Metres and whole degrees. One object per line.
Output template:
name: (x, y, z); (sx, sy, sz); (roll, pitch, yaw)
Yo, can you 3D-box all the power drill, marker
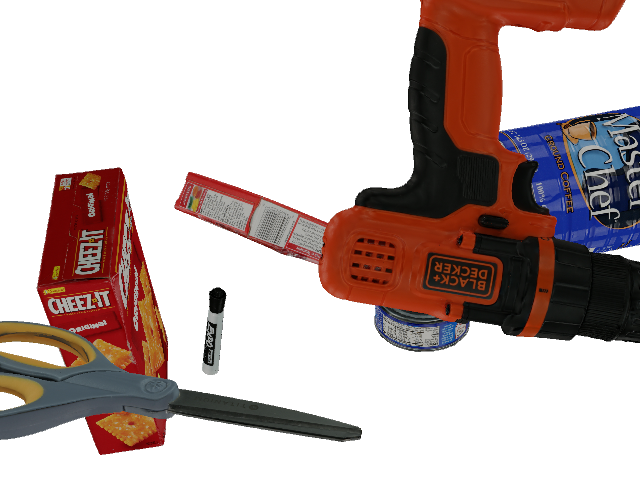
power drill: (0.102, -0.046, 0.524); (0.184, 0.188, 0.057); (9, 2, -3)
marker: (-0.119, 0.101, 1.195); (0.020, 0.121, 0.020); (6, 37, -5)

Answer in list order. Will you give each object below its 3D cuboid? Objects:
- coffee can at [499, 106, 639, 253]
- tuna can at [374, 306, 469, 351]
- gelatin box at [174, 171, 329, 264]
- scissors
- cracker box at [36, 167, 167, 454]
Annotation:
coffee can: (0.192, -0.040, 0.776); (0.140, 0.103, 0.103); (-11, 2, -9)
tuna can: (0.091, 0.059, 0.952); (0.086, 0.034, 0.086); (-2, 34, 1)
gelatin box: (-0.040, -0.013, 0.708); (0.073, 0.030, 0.089); (21, 0, 41)
scissors: (-0.092, 0.077, 0.480); (0.202, 0.016, 0.096); (15, 28, 26)
cracker box: (-0.194, 0.065, 0.989); (0.072, 0.214, 0.164); (-8, 39, -1)
